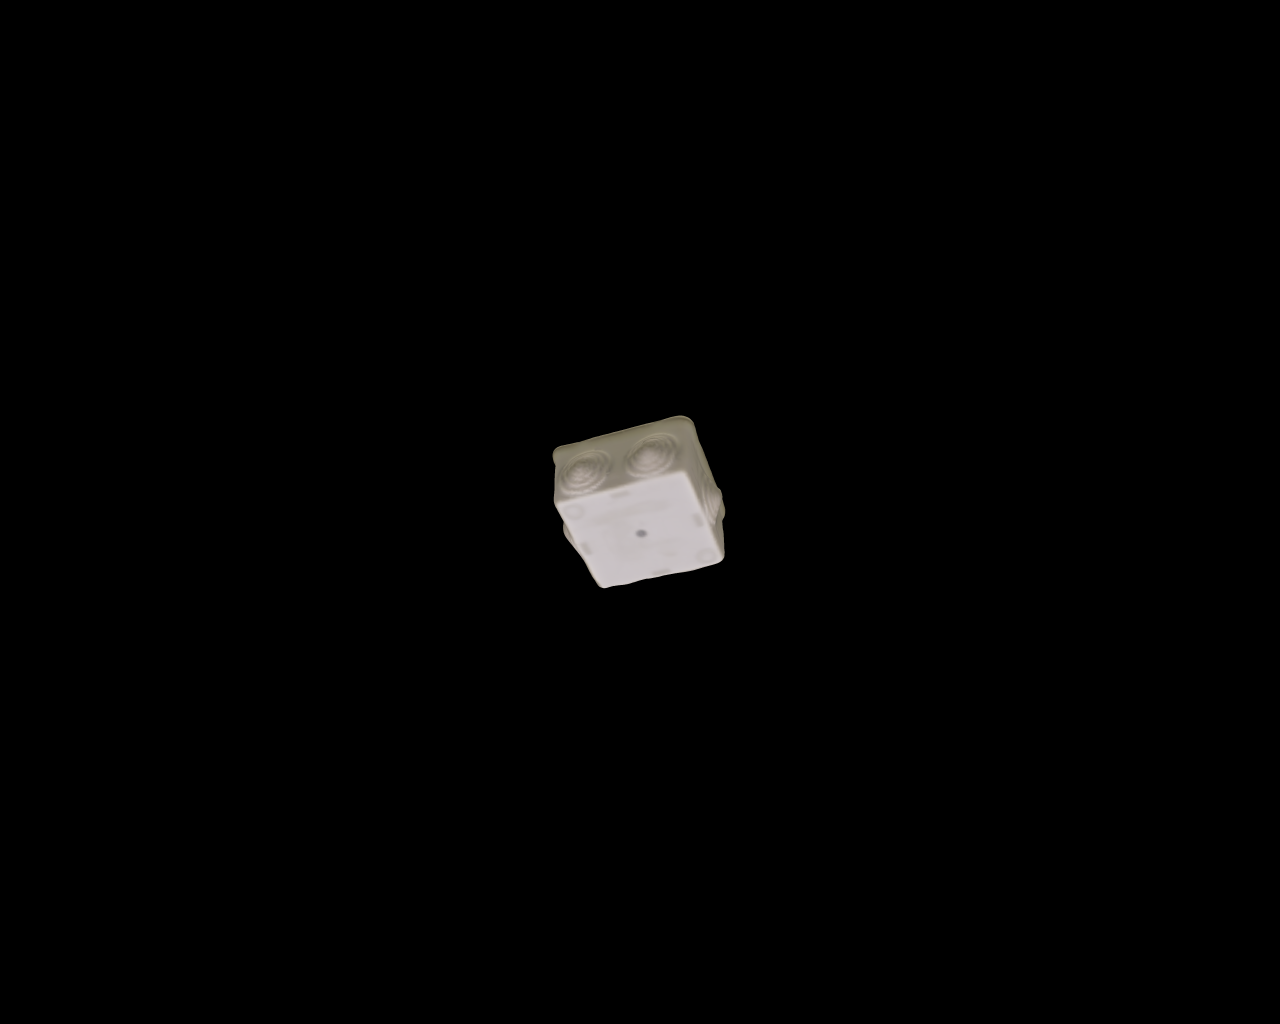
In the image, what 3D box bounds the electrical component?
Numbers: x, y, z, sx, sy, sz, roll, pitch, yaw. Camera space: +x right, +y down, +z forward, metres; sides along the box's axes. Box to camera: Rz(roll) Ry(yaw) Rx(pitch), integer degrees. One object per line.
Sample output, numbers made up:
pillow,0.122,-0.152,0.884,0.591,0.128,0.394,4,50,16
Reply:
electrical component,0.001,-0.003,0.650,0.100,0.048,0.099,-13,-47,12
